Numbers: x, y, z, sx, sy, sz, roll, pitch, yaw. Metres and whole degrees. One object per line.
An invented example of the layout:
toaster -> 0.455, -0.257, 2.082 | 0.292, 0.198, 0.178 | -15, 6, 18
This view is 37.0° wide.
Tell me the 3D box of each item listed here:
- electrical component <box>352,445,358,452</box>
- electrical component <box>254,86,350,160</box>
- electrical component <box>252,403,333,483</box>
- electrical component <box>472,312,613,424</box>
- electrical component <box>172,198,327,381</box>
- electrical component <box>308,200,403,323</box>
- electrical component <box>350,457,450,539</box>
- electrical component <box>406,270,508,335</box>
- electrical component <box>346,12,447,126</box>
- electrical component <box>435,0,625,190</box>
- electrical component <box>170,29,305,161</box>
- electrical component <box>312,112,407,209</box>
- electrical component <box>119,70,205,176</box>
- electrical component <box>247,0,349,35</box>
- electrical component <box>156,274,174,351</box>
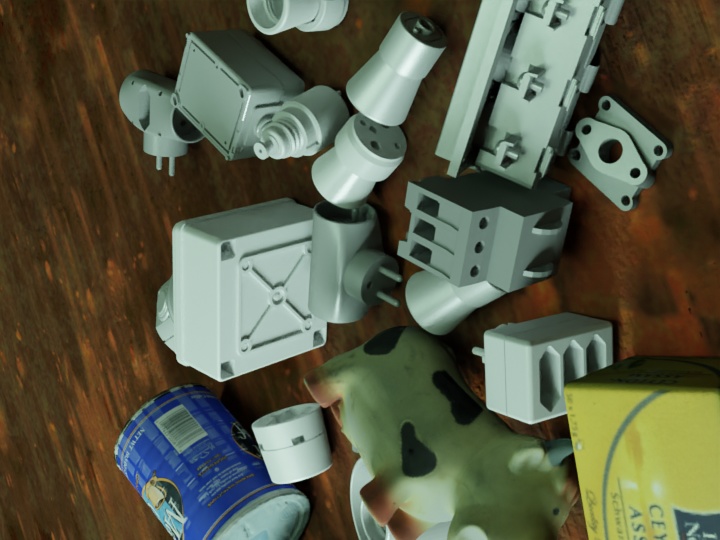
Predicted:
electrical component -> -0.001, 0.103, 0.781 | 0.035, 0.035, 0.061 | 17, 116, 45
electrical component -> -0.041, -0.097, 0.736 | 0.040, 0.078, 0.040 | 26, 134, 30
electrical component -> -0.051, 0.134, 0.831 | 0.055, 0.055, 0.047 | -11, 97, 49
electrical component -> 0.098, 0.052, 0.630 | 0.077, 0.066, 0.047 | 13, 110, 56
electrical component -> -0.078, 0.012, 0.783 | 0.056, 0.109, 0.108 | 21, 116, 40
electrical component -> 0.000, 0.000, 0.739 | 0.079, 0.044, 0.077 | 28, 125, 38
electrical component -> 0.038, 0.168, 0.753 | 0.099, 0.064, 0.099 | 28, 122, 57
electrical component -> 0.066, 0.009, 0.673 | 0.065, 0.044, 0.044 | -33, 77, 43
electrical component -> 0.025, -0.129, 0.676 | 0.044, 0.044, 0.065 | 55, 131, 22
electrical component -> 0.093, -0.111, 0.585 | 0.063, 0.079, 0.121 | 26, 122, 16
electrical component -> -0.083, -0.125, 0.782 | 0.096, 0.061, 0.061 | 45, 131, 30
electrical component -> 0.000, -0.074, 0.717 | 0.055, 0.045, 0.045 | -46, 67, 44
electrical component -> -0.159, -0.117, 0.883 | 0.077, 0.043, 0.079 | 26, 120, 41
electrical component -> -0.042, -0.182, 0.723 | 0.045, 0.055, 0.045 | 17, 114, 45
electrical component -> -0.122, 0.030, 0.861 | 0.051, 0.080, 0.080 | -31, 78, 54
